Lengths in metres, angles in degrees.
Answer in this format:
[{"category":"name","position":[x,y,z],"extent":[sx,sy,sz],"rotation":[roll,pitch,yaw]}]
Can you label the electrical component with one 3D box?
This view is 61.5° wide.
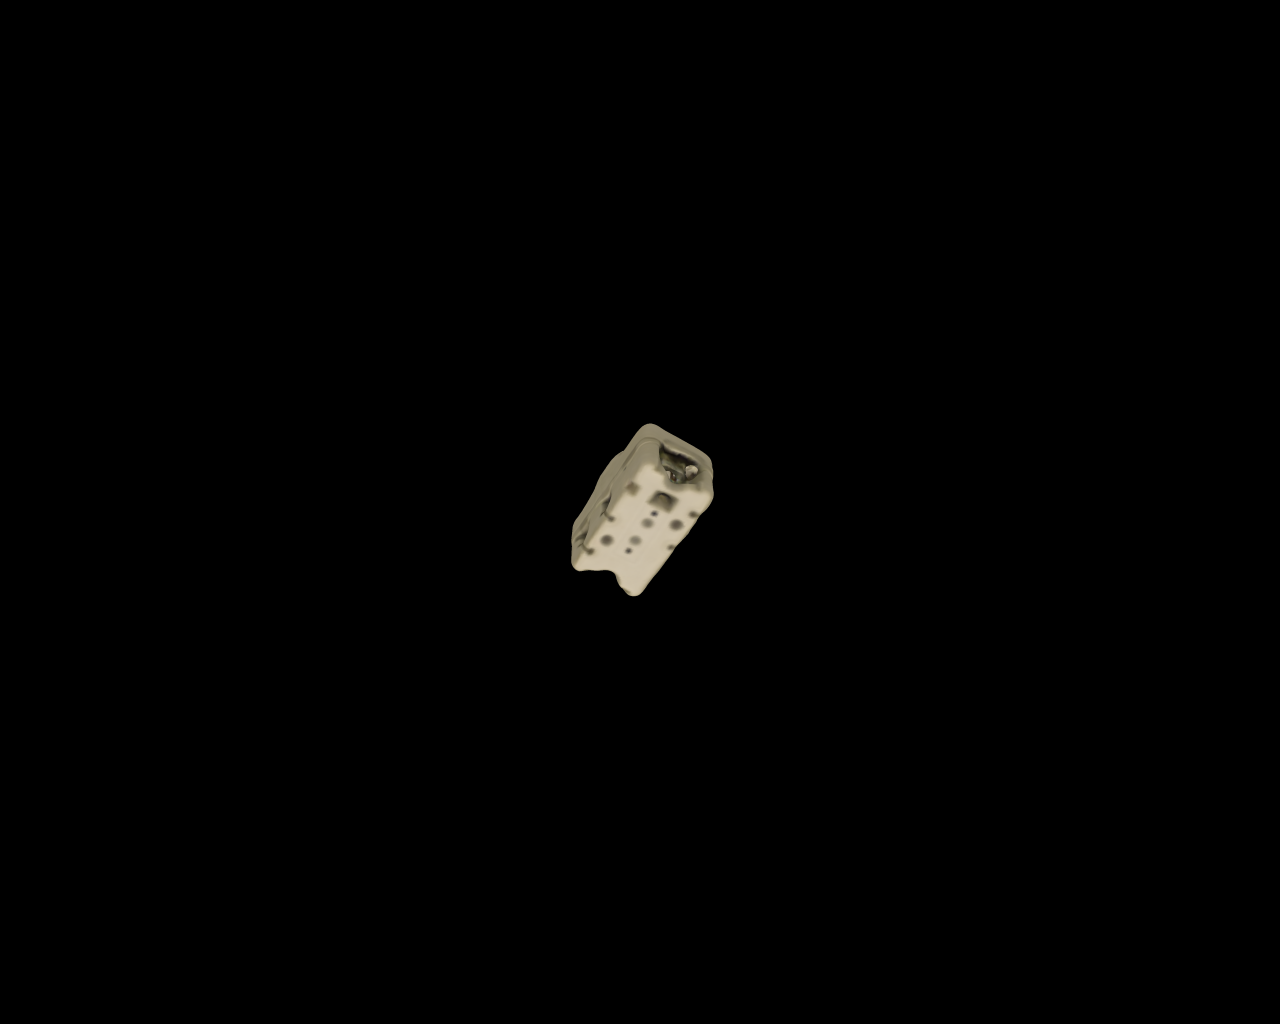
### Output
[{"category":"electrical component","position":[0.001,-0.003,0.650],"extent":[0.050,0.089,0.056],"rotation":[28,28,-16]}]
